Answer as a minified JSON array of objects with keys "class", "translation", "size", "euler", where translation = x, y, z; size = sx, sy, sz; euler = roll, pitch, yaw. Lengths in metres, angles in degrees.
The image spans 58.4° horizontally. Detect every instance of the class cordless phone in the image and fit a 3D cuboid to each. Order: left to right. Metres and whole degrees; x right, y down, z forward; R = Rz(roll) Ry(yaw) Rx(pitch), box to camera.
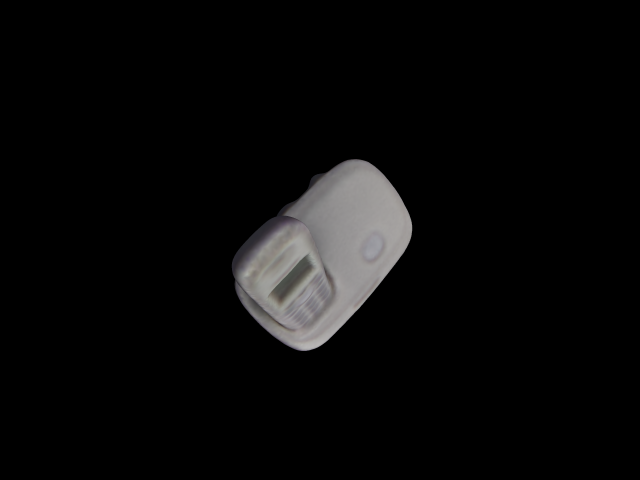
[{"class":"cordless phone","translation":[0.004,0.001,0.400],"size":[0.094,0.185,0.148],"euler":[38,81,8]}]
